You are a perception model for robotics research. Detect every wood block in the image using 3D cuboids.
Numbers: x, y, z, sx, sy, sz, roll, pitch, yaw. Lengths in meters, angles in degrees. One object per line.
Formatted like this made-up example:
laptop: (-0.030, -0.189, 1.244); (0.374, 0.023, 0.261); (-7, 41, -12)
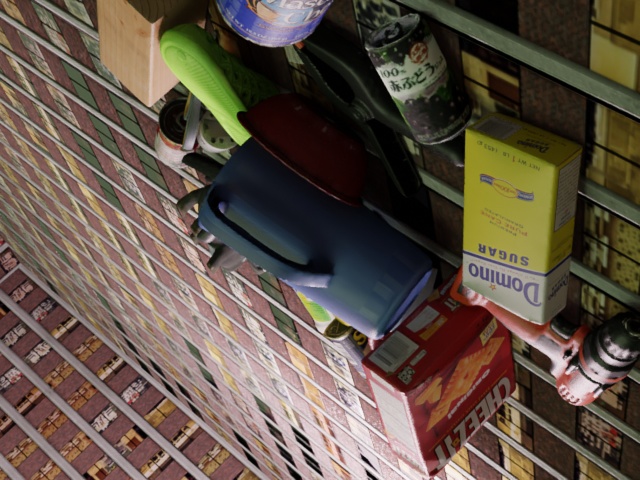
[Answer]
wood block: (-0.190, -0.248, 1.203); (0.090, 0.090, 0.206); (44, 161, 6)

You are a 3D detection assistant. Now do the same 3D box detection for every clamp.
clamp: (-0.111, -0.074, 1.368); (0.172, 0.039, 0.120); (-20, 92, 35)
clamp: (0.050, -0.126, 1.032); (0.210, 0.036, 0.165); (44, 163, 3)

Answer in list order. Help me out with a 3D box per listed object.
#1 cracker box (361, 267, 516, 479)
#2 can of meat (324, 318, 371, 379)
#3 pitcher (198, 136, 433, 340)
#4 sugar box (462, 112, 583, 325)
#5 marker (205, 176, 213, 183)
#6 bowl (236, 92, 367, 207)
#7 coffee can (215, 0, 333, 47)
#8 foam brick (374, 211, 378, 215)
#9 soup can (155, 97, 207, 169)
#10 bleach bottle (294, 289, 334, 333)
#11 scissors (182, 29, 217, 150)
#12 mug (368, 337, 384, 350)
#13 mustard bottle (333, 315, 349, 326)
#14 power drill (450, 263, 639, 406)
cracker box: (0.142, 0.154, 1.202); (0.072, 0.164, 0.213); (35, 158, 34)
can of meat: (0.069, 0.118, 1.376); (0.084, 0.102, 0.058); (51, 161, -19)
pitcher: (-0.008, 0.001, 1.149); (0.243, 0.149, 0.145); (36, 164, 12)
sugar box: (0.171, -0.016, 0.923); (0.093, 0.048, 0.176); (29, 137, 36)
marker: (-0.129, -0.083, 1.507); (0.121, 0.020, 0.020); (17, 145, 54)
bowl: (-0.006, -0.104, 1.101); (0.162, 0.055, 0.162); (35, -168, -9)
coffee can: (-0.026, -0.233, 0.878); (0.103, 0.102, 0.140); (47, 161, -2)
foam brick: (0.052, 0.007, 1.264); (0.051, 0.053, 0.078); (47, 161, -3)
soup can: (-0.187, -0.143, 1.437); (0.068, 0.068, 0.102); (45, 161, 2)
bleach bottle: (-0.032, 0.013, 1.436); (0.250, 0.068, 0.103); (54, 159, -14)
scissors: (-0.147, -0.173, 1.292); (0.016, 0.096, 0.202); (8, 167, -12)
mug: (0.123, 0.121, 1.297); (0.093, 0.081, 0.117); (47, 161, -3)
mustard bottle: (-0.017, 0.022, 1.317); (0.191, 0.058, 0.096); (44, -179, -19)
power drill: (0.221, 0.073, 1.040); (0.188, 0.057, 0.184); (42, 157, 14)
